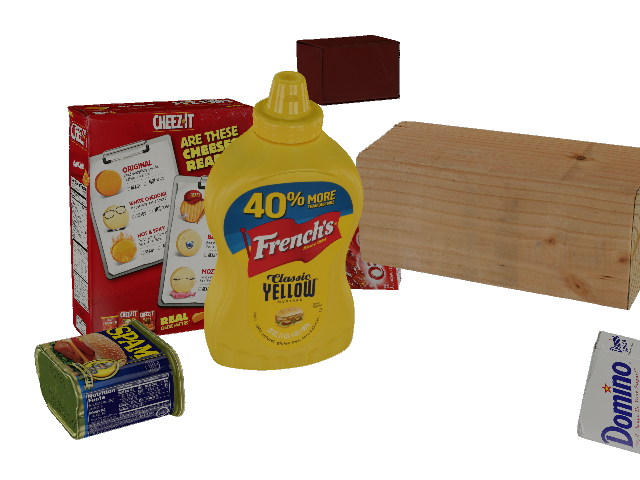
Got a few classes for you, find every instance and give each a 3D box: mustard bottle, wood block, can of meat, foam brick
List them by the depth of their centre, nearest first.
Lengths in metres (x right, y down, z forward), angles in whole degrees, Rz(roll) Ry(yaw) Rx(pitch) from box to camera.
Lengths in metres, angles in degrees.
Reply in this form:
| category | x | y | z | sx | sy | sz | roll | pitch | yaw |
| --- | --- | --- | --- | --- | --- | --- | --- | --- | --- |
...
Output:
| category | x | y | z | sx | sy | sz | roll | pitch | yaw |
| --- | --- | --- | --- | --- | --- | --- | --- | --- | --- |
| mustard bottle | -0.023 | -0.012 | 0.653 | 0.096 | 0.192 | 0.058 | -4 | 32 | -13 |
| wood block | 0.138 | -0.025 | 0.792 | 0.206 | 0.090 | 0.090 | 10 | 29 | 27 |
| can of meat | -0.164 | 0.106 | 0.822 | 0.083 | 0.057 | 0.102 | -12 | 20 | -30 |
| foam brick | 0.024 | -0.149 | 0.933 | 0.078 | 0.051 | 0.053 | -8 | 20 | -23 |

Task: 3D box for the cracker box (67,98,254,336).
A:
| category | x | y | z | sx | sy | sz | roll | pitch | yaw |
| --- | --- | --- | --- | --- | --- | --- | --- | --- | --- |
| cracker box | -0.148 | -0.021 | 0.998 | 0.163 | 0.214 | 0.072 | -7 | 18 | -29 |

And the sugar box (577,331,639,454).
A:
| category | x | y | z | sx | sy | sz | roll | pitch | yaw |
| --- | --- | --- | --- | --- | --- | --- | --- | --- | --- |
| sugar box | 0.316 | 0.146 | 0.914 | 0.176 | 0.093 | 0.048 | 12 | 23 | 17 |

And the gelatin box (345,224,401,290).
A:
| category | x | y | z | sx | sy | sz | roll | pitch | yaw |
| --- | --- | --- | --- | --- | --- | --- | --- | --- | --- |
| gelatin box | 0.057 | 0.016 | 1.290 | 0.073 | 0.089 | 0.030 | 1 | 29 | 15 |
